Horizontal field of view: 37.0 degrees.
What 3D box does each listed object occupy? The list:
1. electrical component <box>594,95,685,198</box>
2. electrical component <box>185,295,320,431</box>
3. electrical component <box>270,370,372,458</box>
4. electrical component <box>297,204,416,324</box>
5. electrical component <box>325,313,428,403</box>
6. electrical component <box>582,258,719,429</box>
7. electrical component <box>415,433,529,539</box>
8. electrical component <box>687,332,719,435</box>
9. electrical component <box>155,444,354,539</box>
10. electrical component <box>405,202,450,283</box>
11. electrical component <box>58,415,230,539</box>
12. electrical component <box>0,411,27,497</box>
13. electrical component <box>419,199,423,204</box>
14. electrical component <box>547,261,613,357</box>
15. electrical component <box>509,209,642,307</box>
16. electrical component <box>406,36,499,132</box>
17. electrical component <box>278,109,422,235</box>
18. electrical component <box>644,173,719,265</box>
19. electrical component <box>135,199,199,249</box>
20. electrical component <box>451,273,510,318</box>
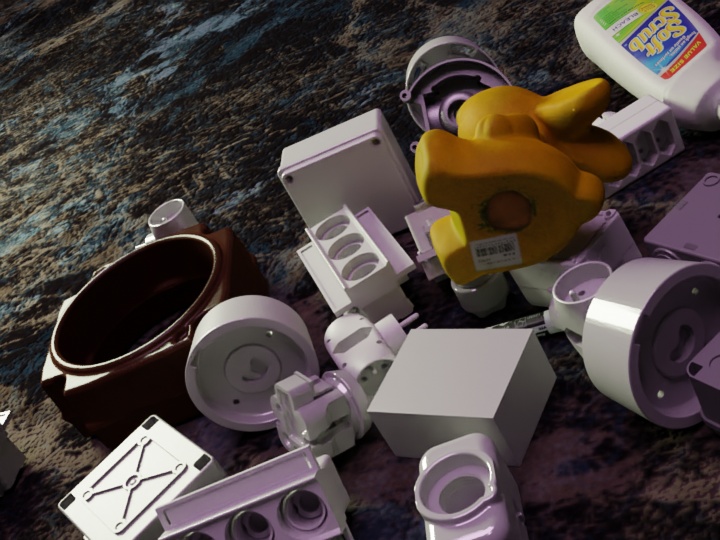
[{"bbox_3d":[0.225,-0.115,0.945,0.083,0.047,0.075,-32,33,-1],"label":"electrical component"},{"bbox_3d":[-0.089,0.072,0.892,0.108,0.108,0.060,-27,27,7],"label":"electrical component"},{"bbox_3d":[-0.028,0.111,0.822,0.057,0.078,0.058,-24,27,-27],"label":"electrical component"},{"bbox_3d":[0.000,0.000,0.955,0.079,0.063,0.121,-32,32,-2],"label":"electrical component"},{"bbox_3d":[0.018,0.062,0.873,0.079,0.043,0.077,-33,32,-4],"label":"electrical component"},{"bbox_3d":[0.194,0.043,0.703,0.108,0.108,0.060,-42,28,-17],"label":"electrical component"},{"bbox_3d":[0.072,0.155,0.689,0.054,0.059,0.095,-22,33,13],"label":"electrical component"},{"bbox_3d":[0.265,0.075,0.643,0.078,0.057,0.113,-41,34,-15],"label":"electrical component"},{"bbox_3d":[-0.071,0.177,0.763,0.121,0.078,0.063,-24,4,11],"label":"electrical component"},{"bbox_3d":[0.105,-0.043,0.916,0.121,0.063,0.079,-24,-8,10],"label":"electrical component"},{"bbox_3d":[-0.164,0.182,0.844,0.109,0.056,0.109,-44,35,-19],"label":"electrical component"},{"bbox_3d":[-0.383,0.183,1.014,0.121,0.063,0.078,-14,36,24],"label":"electrical component"},{"bbox_3d":[0.081,-0.062,0.988,0.077,0.047,0.066,-42,34,-18],"label":"electrical component"},{"bbox_3d":[0.162,0.031,0.767,0.043,0.077,0.079,-39,29,-12],"label":"electrical component"},{"bbox_3d":[0.162,-0.006,0.840,0.061,0.061,0.096,-47,28,-23],"label":"electrical component"},{"bbox_3d":[0.095,-0.189,1.108,0.099,0.099,0.064,-25,27,9],"label":"electrical component"},{"bbox_3d":[-0.006,-0.081,1.029,0.109,0.108,0.056,-22,31,14],"label":"electrical component"},{"bbox_3d":[0.269,-0.022,0.782,0.100,0.048,0.100,-42,34,-18],"label":"electrical component"},{"bbox_3d":[-0.200,-0.027,1.140,0.079,0.077,0.043,-18,35,20],"label":"electrical component"},{"bbox_3d":[0.094,0.004,0.873,0.043,0.062,0.043,-21,34,14],"label":"electrical component"}]
